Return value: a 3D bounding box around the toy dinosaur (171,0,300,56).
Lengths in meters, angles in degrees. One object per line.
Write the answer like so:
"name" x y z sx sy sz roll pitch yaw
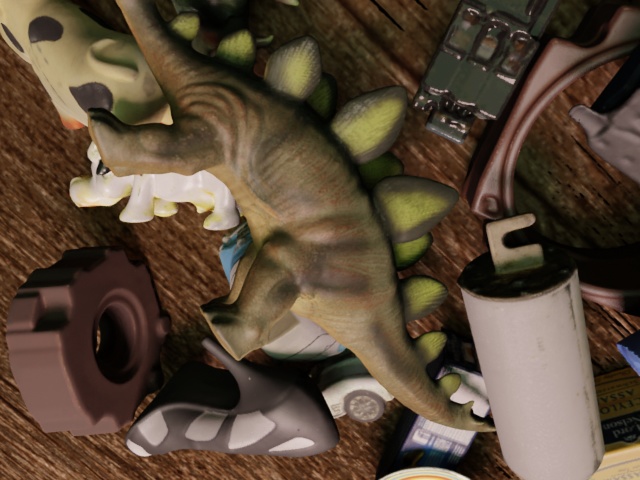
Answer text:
"toy dinosaur" -0.132 -0.319 0.359 0.192 0.131 0.404 -13 104 4

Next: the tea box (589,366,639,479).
"tea box" 0.272 0.172 0.475 0.170 0.098 0.068 -24 106 18

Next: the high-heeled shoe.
"high-heeled shoe" -0.090 0.181 0.510 0.145 0.086 0.248 40 129 0

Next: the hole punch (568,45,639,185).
"hole punch" 0.233 -0.081 0.305 0.142 0.092 0.115 30 145 -4

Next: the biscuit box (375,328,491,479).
"biscuit box" 0.112 0.191 0.535 0.059 0.063 0.202 20 115 3

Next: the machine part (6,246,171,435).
"machine part" -0.209 0.092 0.509 0.056 0.179 0.179 -6 110 13

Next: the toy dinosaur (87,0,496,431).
"toy dinosaur" -0.001 -0.001 0.385 0.198 0.105 0.470 -33 110 -10

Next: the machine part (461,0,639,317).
"machine part" 0.226 -0.055 0.400 0.201 0.087 0.201 21 116 3

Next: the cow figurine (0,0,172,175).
"cow figurine" -0.197 -0.150 0.429 0.195 0.085 0.127 35 152 27

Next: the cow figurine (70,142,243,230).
"cow figurine" -0.148 -0.065 0.485 0.167 0.068 0.098 6 107 6

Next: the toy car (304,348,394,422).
"toy car" -0.007 0.154 0.539 0.202 0.073 0.056 -24 105 20

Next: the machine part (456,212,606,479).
"machine part" 0.157 0.093 0.394 0.079 0.079 0.243 -13 113 17

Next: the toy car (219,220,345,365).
"toy car" -0.026 0.052 0.488 0.109 0.103 0.161 -34 103 21

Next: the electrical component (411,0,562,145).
"electrical component" 0.114 -0.136 0.375 0.058 0.115 0.134 27 115 6
